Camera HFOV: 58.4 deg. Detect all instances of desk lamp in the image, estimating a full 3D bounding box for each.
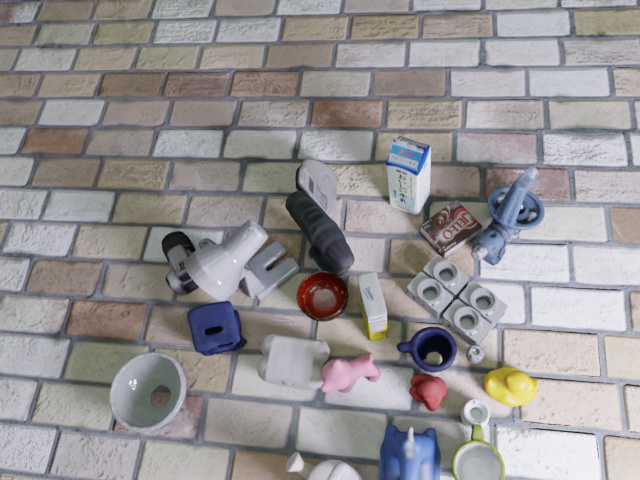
[{"bbox_3d":[-0.169,0.050,1.246,0.203,0.214,0.117,-38,65,-9],"label":"desk lamp"}]

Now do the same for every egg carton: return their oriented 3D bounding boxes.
[{"bbox_3d":[-0.056,0.258,1.211,0.150,0.069,0.107,5,66,11],"label":"egg carton"}]

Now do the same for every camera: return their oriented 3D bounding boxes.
[{"bbox_3d":[-0.307,0.034,1.338,0.143,0.101,0.136,-31,64,-6],"label":"camera"}]

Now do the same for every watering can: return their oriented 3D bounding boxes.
[{"bbox_3d":[0.017,0.451,1.039,0.172,0.194,0.101,6,66,12],"label":"watering can"}]

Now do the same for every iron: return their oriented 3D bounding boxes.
[{"bbox_3d":[0.161,0.467,1.039,0.118,0.142,0.258,1,65,10],"label":"iron"}]

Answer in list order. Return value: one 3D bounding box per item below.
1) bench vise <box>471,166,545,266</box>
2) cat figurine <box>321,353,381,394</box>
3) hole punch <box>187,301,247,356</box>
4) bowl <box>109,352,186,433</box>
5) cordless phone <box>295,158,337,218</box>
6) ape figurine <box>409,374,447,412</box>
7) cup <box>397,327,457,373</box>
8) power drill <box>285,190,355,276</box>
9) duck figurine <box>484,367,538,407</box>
[{"bbox_3d":[0.401,-0.046,1.197,0.121,0.220,0.207,19,69,17],"label":"bench vise"},{"bbox_3d":[0.057,0.265,1.163,0.128,0.118,0.067,-25,64,-3],"label":"cat figurine"},{"bbox_3d":[-0.227,0.195,1.256,0.108,0.091,0.101,-14,64,2],"label":"hole punch"},{"bbox_3d":[-0.355,0.329,1.223,0.167,0.075,0.167,-3,65,7],"label":"bowl"},{"bbox_3d":[-0.017,-0.139,1.327,0.094,0.185,0.147,-3,65,8],"label":"cordless phone"},{"bbox_3d":[0.217,0.298,1.136,0.076,0.092,0.077,-15,64,2],"label":"ape figurine"},{"bbox_3d":[0.216,0.232,1.166,0.117,0.095,0.091,2,65,10],"label":"cup"},{"bbox_3d":[0.011,0.004,1.242,0.076,0.209,0.229,-35,65,-8],"label":"power drill"},{"bbox_3d":[0.376,0.282,1.122,0.104,0.086,0.077,6,66,12],"label":"duck figurine"}]
